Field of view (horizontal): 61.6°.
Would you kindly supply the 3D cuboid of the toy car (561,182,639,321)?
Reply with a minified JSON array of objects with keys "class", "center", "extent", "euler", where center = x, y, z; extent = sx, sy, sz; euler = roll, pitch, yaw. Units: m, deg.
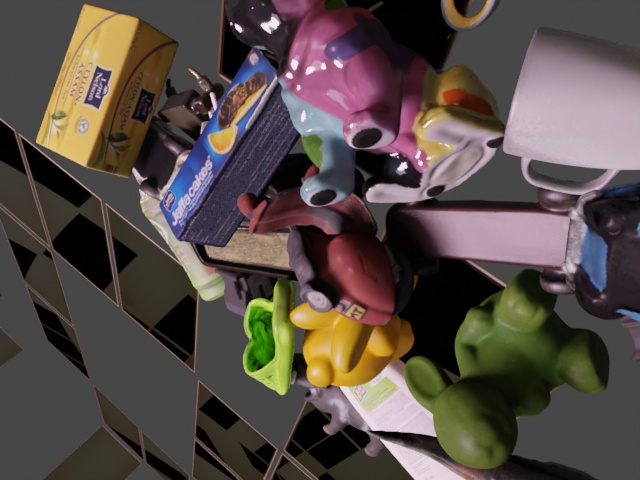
[{"class":"toy car","center":[0.247,0.008,0.337],"extent":[0.162,0.103,0.109],"euler":[16,127,39]}]

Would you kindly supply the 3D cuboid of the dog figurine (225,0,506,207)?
[{"class":"dog figurine","center":[0.029,-0.145,0.426],"extent":[0.108,0.191,0.219],"euler":[128,132,-56]}]

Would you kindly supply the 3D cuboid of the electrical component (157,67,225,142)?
[{"class":"electrical component","center":[-0.145,-0.155,0.630],"extent":[0.078,0.045,0.102],"euler":[35,156,-35]}]

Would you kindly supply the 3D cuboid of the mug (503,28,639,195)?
[{"class":"mug","center":[0.181,-0.075,0.349],"extent":[0.107,0.081,0.109],"euler":[17,129,23]}]

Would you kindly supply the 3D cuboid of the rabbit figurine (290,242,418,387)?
[{"class":"rabbit figurine","center":[0.041,0.073,0.586],"extent":[0.122,0.162,0.173],"euler":[45,127,22]}]

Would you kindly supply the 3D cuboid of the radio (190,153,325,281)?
[{"class":"radio","center":[-0.083,-0.029,0.654],"extent":[0.230,0.073,0.131],"euler":[4,126,42]}]

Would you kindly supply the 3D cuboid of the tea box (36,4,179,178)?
[{"class":"tea box","center":[-0.243,-0.168,0.613],"extent":[0.098,0.068,0.169],"euler":[23,93,28]}]

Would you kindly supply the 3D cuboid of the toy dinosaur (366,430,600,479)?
[{"class":"toy dinosaur","center":[0.242,0.282,0.504],"extent":[0.404,0.131,0.192],"euler":[43,116,-15]}]

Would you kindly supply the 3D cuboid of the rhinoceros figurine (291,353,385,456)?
[{"class":"rhinoceros figurine","center":[0.032,0.227,0.777],"extent":[0.191,0.073,0.111],"euler":[24,139,28]}]

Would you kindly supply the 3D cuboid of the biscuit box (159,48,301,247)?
[{"class":"biscuit box","center":[-0.082,-0.083,0.530],"extent":[0.202,0.062,0.059],"euler":[-52,52,23]}]

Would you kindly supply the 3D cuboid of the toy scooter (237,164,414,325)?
[{"class":"toy scooter","center":[-0.001,-0.001,0.493],"extent":[0.075,0.135,0.184],"euler":[-57,44,45]}]

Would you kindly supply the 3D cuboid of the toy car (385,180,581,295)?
[{"class":"toy car","center":[0.146,-0.008,0.467],"extent":[0.202,0.053,0.089],"euler":[3,105,42]}]

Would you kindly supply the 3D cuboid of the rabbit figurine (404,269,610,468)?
[{"class":"rabbit figurine","center":[0.148,0.125,0.488],"extent":[0.121,0.170,0.159],"euler":[54,142,-8]}]

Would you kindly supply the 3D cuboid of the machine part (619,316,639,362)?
[{"class":"machine part","center":[0.305,0.104,0.425],"extent":[0.084,0.039,0.138],"euler":[-27,101,47]}]

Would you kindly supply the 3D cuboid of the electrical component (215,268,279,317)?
[{"class":"electrical component","center":[-0.098,0.073,0.763],"extent":[0.048,0.075,0.119],"euler":[16,129,36]}]

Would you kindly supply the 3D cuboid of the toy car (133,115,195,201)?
[{"class":"toy car","center":[-0.200,-0.104,0.661],"extent":[0.056,0.073,0.202],"euler":[23,-169,-45]}]
